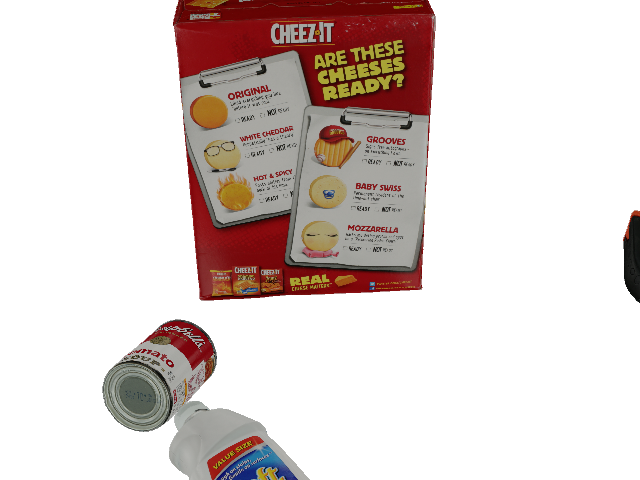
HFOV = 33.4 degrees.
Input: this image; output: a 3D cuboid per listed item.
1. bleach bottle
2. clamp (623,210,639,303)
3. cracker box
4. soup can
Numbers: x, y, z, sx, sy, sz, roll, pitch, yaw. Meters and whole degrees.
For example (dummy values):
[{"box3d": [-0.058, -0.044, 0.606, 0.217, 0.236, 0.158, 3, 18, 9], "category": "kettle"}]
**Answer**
[{"box3d": [-0.053, 0.200, 0.785, 0.102, 0.068, 0.251, -18, 33, -24], "category": "bleach bottle"}, {"box3d": [0.266, 0.042, 0.705, 0.120, 0.039, 0.171, -2, 45, -19], "category": "clamp"}, {"box3d": [-0.009, -0.065, 0.738, 0.164, 0.214, 0.072, -3, 33, -2], "category": "cracker box"}, {"box3d": [-0.144, 0.121, 0.962, 0.069, 0.068, 0.102, 0, 17, 18], "category": "soup can"}]
